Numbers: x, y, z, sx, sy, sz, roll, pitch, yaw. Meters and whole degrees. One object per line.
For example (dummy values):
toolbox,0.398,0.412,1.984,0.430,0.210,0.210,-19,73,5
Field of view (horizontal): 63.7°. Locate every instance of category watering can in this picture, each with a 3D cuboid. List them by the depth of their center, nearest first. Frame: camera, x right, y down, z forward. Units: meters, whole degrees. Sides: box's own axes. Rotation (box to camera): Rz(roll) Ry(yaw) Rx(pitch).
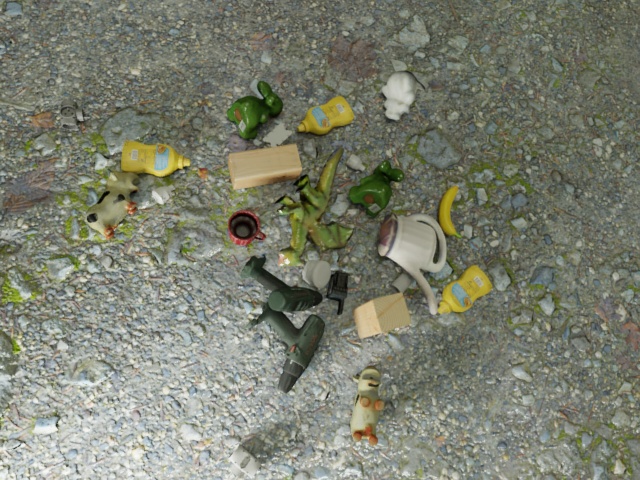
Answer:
watering can,0.281,0.045,1.566,0.224,0.102,0.356,19,52,-7

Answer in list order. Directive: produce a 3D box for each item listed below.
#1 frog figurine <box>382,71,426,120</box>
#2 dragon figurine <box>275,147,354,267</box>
frog figurine,0.262,-0.492,1.749,0.139,0.120,0.161,34,76,34
dragon figurine,0.005,-0.080,1.583,0.415,0.122,0.241,-44,103,-19
